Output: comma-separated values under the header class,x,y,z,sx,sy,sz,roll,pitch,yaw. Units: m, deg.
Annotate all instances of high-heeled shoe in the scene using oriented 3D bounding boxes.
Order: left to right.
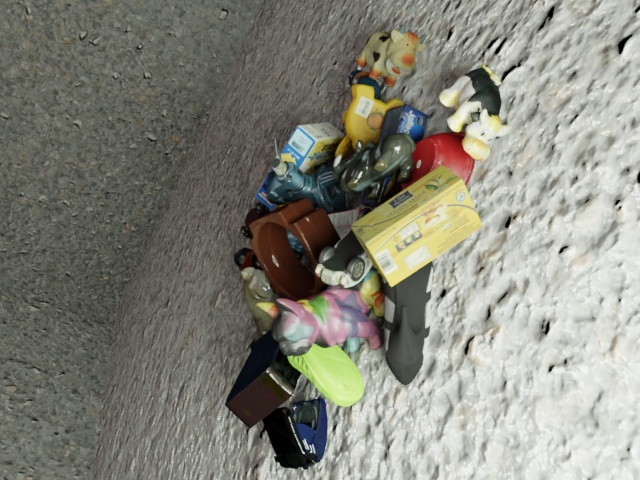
class,x,y,z,sx,sy,sz,roll,pitch,yaw
high-heeled shoe,0.141,0.108,0.873,0.249,0.086,0.145,-71,-23,-57

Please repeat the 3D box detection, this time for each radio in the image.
class,x,y,z,sx,sy,sz,roll,pitch,yaw
radio,-0.092,0.248,1.064,0.131,0.073,0.230,-41,11,21

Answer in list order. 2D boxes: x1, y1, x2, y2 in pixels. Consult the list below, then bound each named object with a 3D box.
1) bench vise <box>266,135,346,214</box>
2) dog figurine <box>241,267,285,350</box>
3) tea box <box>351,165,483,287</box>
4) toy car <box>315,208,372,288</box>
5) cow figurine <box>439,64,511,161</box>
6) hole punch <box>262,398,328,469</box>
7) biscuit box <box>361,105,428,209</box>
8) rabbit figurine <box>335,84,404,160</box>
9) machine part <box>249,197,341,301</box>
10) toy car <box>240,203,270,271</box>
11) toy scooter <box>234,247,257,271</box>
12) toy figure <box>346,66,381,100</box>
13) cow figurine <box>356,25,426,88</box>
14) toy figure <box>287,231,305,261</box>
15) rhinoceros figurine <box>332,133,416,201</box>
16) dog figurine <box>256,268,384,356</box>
class,x,y,z,sx,sy,sz,roll,pitch,yaw
bench vise,0.013,-0.126,1.134,0.241,0.223,0.129,-14,47,27
dog figurine,-0.132,0.172,1.210,0.190,0.172,0.121,-66,14,-9
tea box,0.145,-0.021,0.806,0.170,0.098,0.068,-33,32,-2
toy car,0.072,0.010,0.927,0.074,0.056,0.202,20,51,34
cow figurine,0.254,-0.201,0.845,0.098,0.068,0.167,-41,38,35
hole punch,-0.037,0.357,1.001,0.142,0.092,0.115,-29,77,49
biscuit box,0.143,-0.154,1.028,0.063,0.059,0.202,2,74,63
rabbit figurine,0.100,-0.239,1.150,0.173,0.122,0.162,-122,46,-75
machine part,-0.041,0.025,1.080,0.087,0.201,0.201,-31,8,-33
toy car,-0.129,-0.007,1.260,0.089,0.053,0.202,-53,40,16
toy scooter,-0.122,0.051,1.353,0.184,0.135,0.075,-34,-2,24
toy figure,0.101,-0.359,1.261,0.064,0.057,0.155,-31,32,9
cow figurine,0.157,-0.404,1.165,0.127,0.085,0.195,-65,24,23
toy figure,-0.039,-0.033,1.272,0.089,0.082,0.180,-7,54,33
rhinoceros figurine,0.088,-0.136,0.969,0.190,0.073,0.112,-21,56,53
dog figurine,0.006,0.113,0.923,0.108,0.219,0.191,-15,59,56
